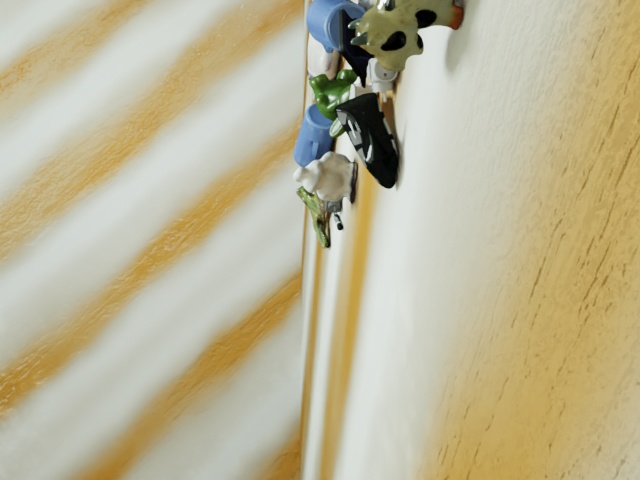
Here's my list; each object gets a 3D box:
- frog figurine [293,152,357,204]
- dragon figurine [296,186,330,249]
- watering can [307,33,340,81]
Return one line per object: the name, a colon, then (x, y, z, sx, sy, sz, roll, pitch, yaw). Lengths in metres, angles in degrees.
frog figurine: (0.010, -0.162, 1.330, 0.134, 0.159, 0.126, 98, 173, -47)
dragon figurine: (0.005, -0.090, 1.796, 0.410, 0.122, 0.242, -162, 57, -86)
watering can: (0.011, -0.644, 1.685, 0.356, 0.104, 0.219, -97, 10, -49)
